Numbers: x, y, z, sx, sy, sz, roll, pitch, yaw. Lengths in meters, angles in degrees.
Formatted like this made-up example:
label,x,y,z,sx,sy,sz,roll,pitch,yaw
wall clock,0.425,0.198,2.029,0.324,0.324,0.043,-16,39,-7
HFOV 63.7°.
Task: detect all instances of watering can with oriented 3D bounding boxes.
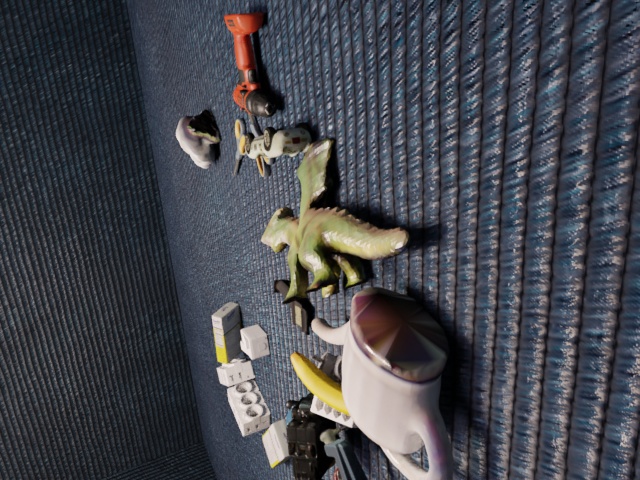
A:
label,x,y,z,sx,sy,sz,roll,pitch,yaw
watering can,0.068,0.158,0.697,0.354,0.104,0.219,49,144,48

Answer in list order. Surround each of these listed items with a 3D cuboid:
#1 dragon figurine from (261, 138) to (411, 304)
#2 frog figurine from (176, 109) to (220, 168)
label,x,y,z,sx,sy,sz,roll,pitch,yaw
dragon figurine,0.002,-0.039,0.778,0.404,0.122,0.246,-36,60,56
frog figurine,-0.353,-0.272,1.464,0.138,0.124,0.156,50,139,12
